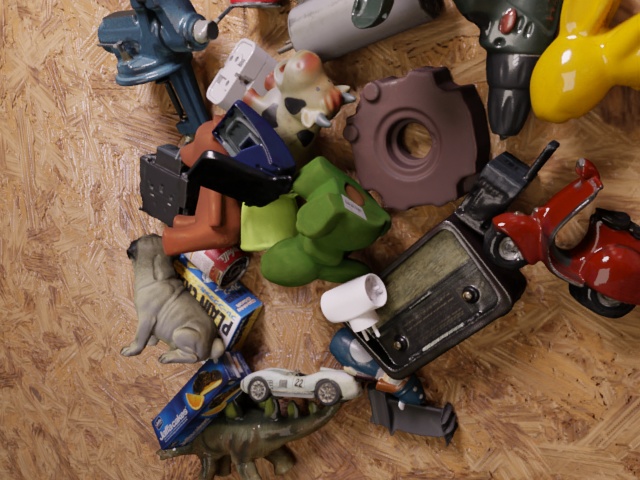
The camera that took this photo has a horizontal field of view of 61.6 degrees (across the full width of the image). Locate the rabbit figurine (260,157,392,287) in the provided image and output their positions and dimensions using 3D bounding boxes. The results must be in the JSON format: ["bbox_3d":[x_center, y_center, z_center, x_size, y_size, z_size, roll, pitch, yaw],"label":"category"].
[{"bbox_3d":[-0.001,-0.002,0.710,0.170,0.159,0.121,-43,45,27],"label":"rabbit figurine"}]

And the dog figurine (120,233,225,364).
[{"bbox_3d":[-0.229,0.091,0.866,0.172,0.121,0.190,7,93,-5],"label":"dog figurine"}]

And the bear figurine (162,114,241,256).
[{"bbox_3d":[-0.174,-0.085,0.800,0.132,0.120,0.195,-6,108,-1],"label":"bear figurine"}]

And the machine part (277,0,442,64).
[{"bbox_3d":[0.049,-0.264,0.621,0.243,0.079,0.079,-10,102,37],"label":"machine part"}]

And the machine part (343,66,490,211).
[{"bbox_3d":[0.115,-0.119,0.648,0.180,0.056,0.179,13,116,29],"label":"machine part"}]

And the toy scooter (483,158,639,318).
[{"bbox_3d":[0.275,-0.005,0.554,0.184,0.075,0.135,24,113,-2],"label":"toy scooter"}]

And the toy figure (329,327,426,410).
[{"bbox_3d":[0.085,0.185,0.781,0.155,0.057,0.064,31,91,22],"label":"toy figure"}]

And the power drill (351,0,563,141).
[{"bbox_3d":[0.140,-0.219,0.514,0.207,0.086,0.231,7,111,-14],"label":"power drill"}]

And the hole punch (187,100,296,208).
[{"bbox_3d":[-0.093,-0.104,0.684,0.115,0.092,0.142,25,157,-21],"label":"hole punch"}]

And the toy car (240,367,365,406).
[{"bbox_3d":[-0.029,0.226,0.843,0.202,0.073,0.056,-4,77,23],"label":"toy car"}]

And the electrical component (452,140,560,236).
[{"bbox_3d":[0.206,-0.067,0.594,0.048,0.075,0.119,39,130,16],"label":"electrical component"}]

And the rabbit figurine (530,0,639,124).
[{"bbox_3d":[0.269,-0.168,0.475,0.173,0.122,0.162,-18,97,34],"label":"rabbit figurine"}]

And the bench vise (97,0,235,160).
[{"bbox_3d":[-0.213,-0.249,0.788,0.224,0.129,0.240,2,130,24],"label":"bench vise"}]

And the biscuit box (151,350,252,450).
[{"bbox_3d":[-0.205,0.276,0.923,0.202,0.059,0.063,-48,56,18],"label":"biscuit box"}]

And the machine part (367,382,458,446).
[{"bbox_3d":[0.133,0.256,0.797,0.139,0.039,0.084,5,106,34],"label":"machine part"}]

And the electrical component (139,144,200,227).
[{"bbox_3d":[-0.247,-0.091,0.906,0.115,0.058,0.134,24,121,22],"label":"electrical component"}]

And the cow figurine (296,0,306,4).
[{"bbox_3d":[0.010,-0.330,0.609,0.167,0.098,0.068,-11,95,37],"label":"cow figurine"}]

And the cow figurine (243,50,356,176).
[{"bbox_3d":[-0.031,-0.154,0.685,0.127,0.085,0.194,34,149,12],"label":"cow figurine"}]

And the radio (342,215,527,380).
[{"bbox_3d":[0.140,0.077,0.695,0.131,0.073,0.229,52,130,10],"label":"radio"}]

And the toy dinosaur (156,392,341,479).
[{"bbox_3d":[-0.133,0.349,0.976,0.472,0.105,0.198,-18,93,27],"label":"toy dinosaur"}]
